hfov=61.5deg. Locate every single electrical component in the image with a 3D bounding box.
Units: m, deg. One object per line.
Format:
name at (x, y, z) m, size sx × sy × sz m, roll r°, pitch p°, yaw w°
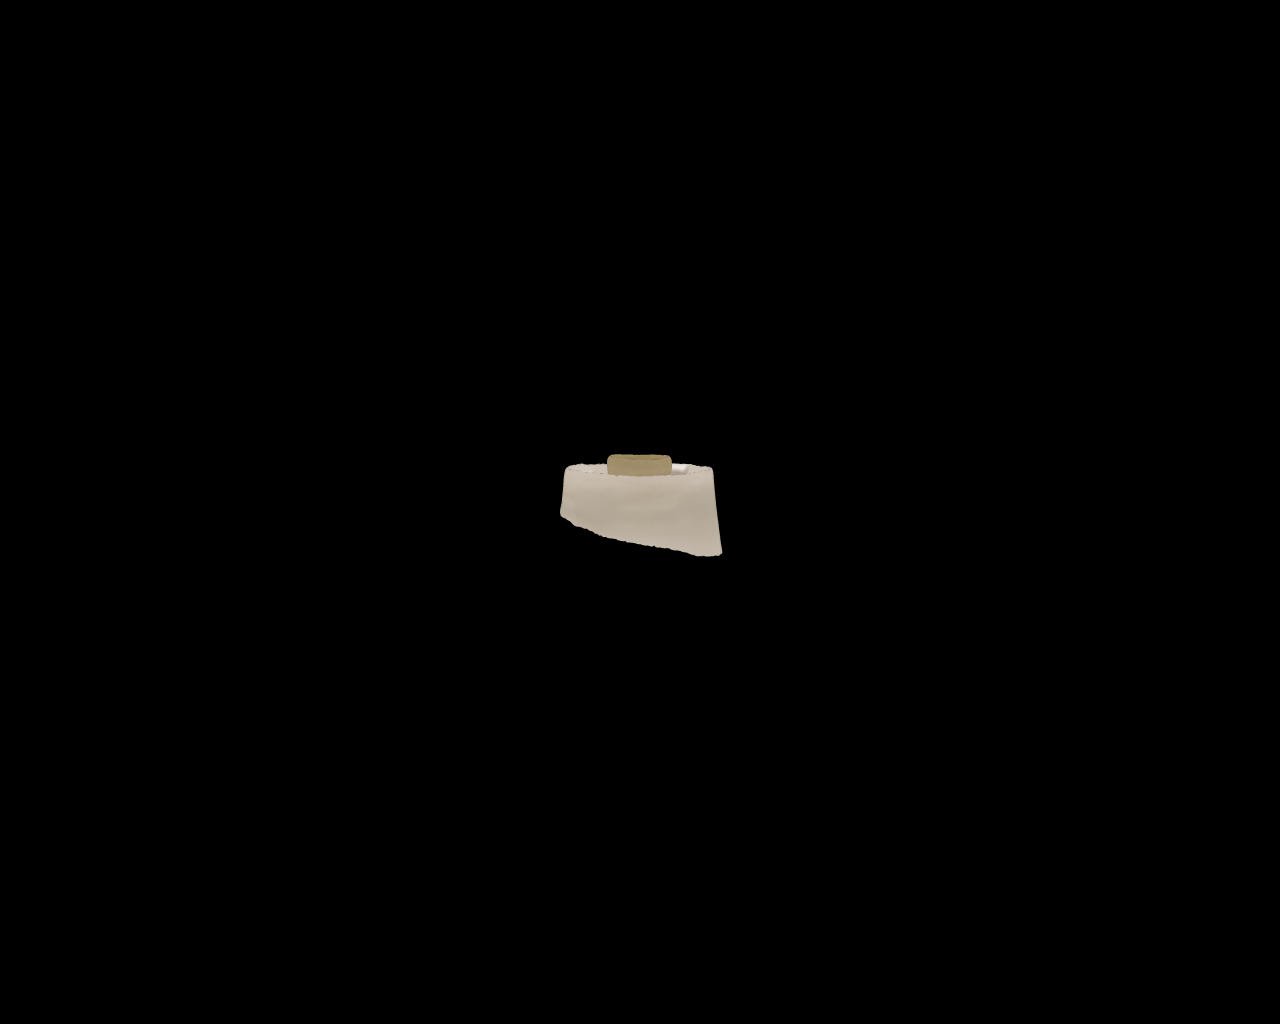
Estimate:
electrical component at (0.001, -0.003, 0.650) m, size 0.099 × 0.064 × 0.099 m, roll 0°, pitch 7°, yaw 0°
